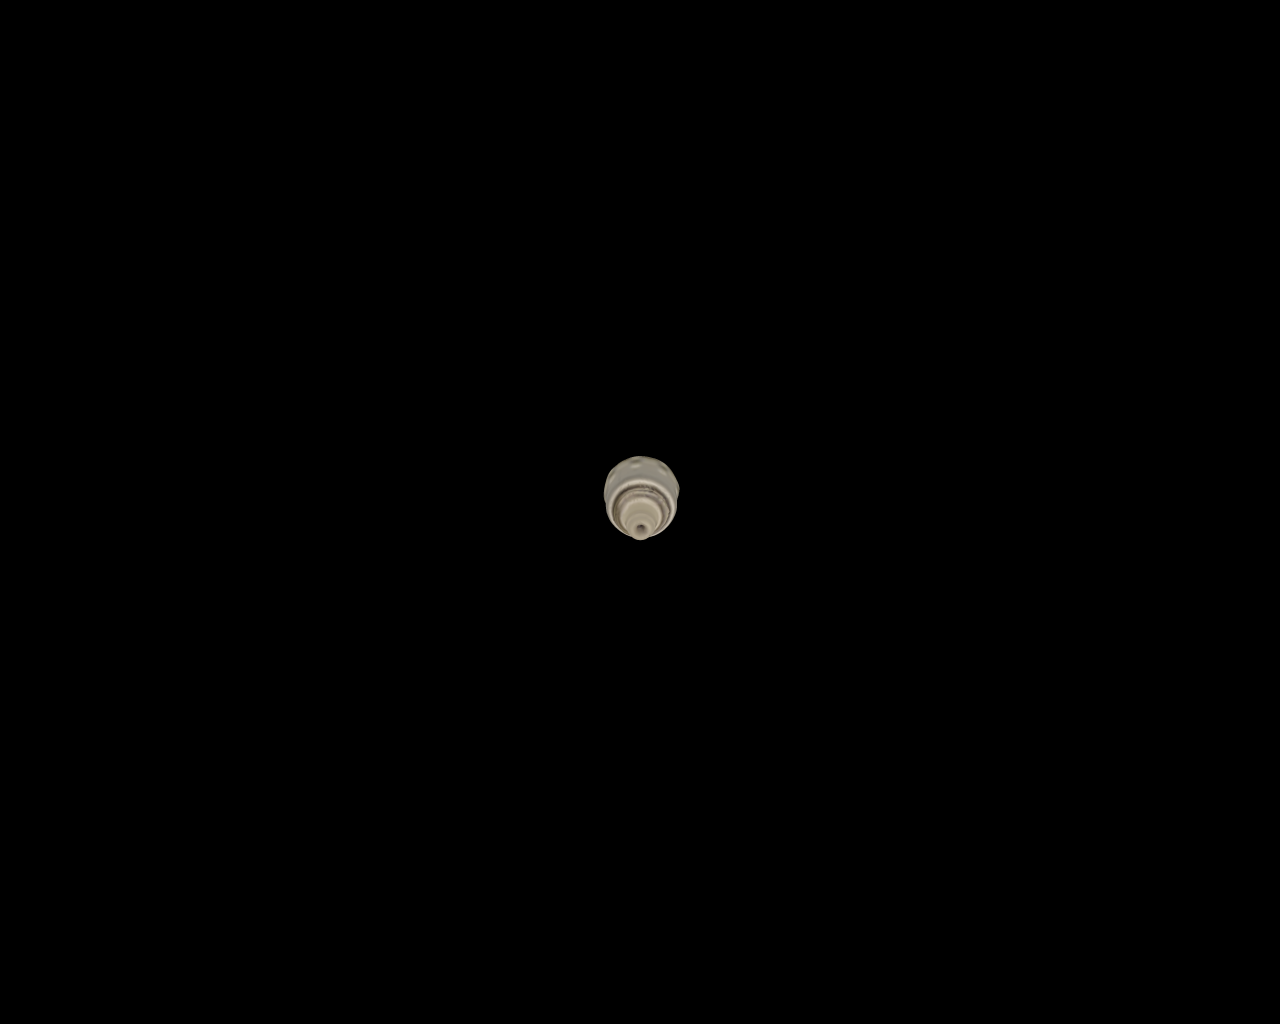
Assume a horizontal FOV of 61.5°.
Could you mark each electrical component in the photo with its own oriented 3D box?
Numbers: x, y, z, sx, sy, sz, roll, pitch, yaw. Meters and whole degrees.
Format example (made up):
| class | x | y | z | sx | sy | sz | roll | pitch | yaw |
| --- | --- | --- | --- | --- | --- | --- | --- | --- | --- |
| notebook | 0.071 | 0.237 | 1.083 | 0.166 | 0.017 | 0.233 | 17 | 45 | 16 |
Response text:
| class | x | y | z | sx | sy | sz | roll | pitch | yaw |
| --- | --- | --- | --- | --- | --- | --- | --- | --- | --- |
| electrical component | 0.001 | -0.003 | 0.650 | 0.048 | 0.048 | 0.062 | 0 | 27 | 0 |
